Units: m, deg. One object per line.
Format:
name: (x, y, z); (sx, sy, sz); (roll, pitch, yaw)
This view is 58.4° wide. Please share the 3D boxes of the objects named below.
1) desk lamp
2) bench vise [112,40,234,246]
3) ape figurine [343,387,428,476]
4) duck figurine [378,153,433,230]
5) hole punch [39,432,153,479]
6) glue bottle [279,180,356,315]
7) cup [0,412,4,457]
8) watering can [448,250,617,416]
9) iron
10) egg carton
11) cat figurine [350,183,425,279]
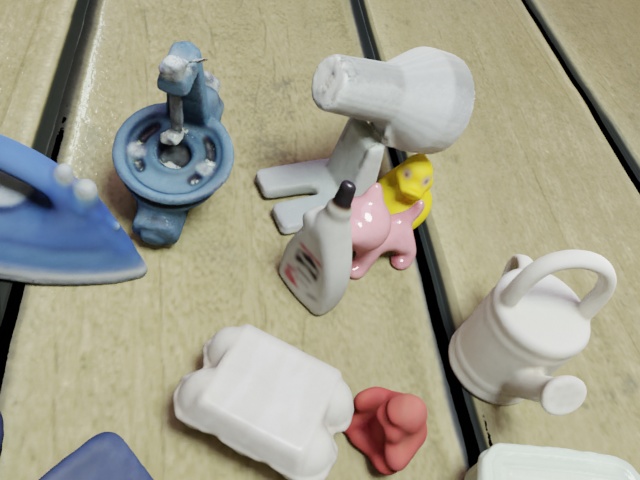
desk lamp: (0.050, -0.120, 0.660); (0.204, 0.213, 0.117); (-13, 56, -27)
bench vise: (-0.152, -0.130, 0.599); (0.122, 0.219, 0.207); (1, 51, -17)
ape figurine: (0.066, 0.163, 0.511); (0.076, 0.092, 0.077); (7, 50, -12)
duck figurine: (0.115, -0.074, 0.728); (0.077, 0.086, 0.104); (19, 48, -1)
hole punch: (-0.157, 0.207, 0.402); (0.101, 0.091, 0.109); (37, 50, 14)
glue bottle: (0.005, 0.002, 0.571); (0.037, 0.173, 0.078); (-32, 66, -35)
cup: (-0.270, 0.168, 0.396); (0.092, 0.095, 0.118); (15, 48, -5)
watering can: (0.212, 0.083, 0.556); (0.101, 0.194, 0.172); (-7, 54, -22)
iron: (-0.287, -0.046, 0.538); (0.258, 0.141, 0.118); (16, 48, -4)
egg carton: (-0.046, 0.143, 0.506); (0.150, 0.069, 0.107); (26, 48, 4)
cat figurine: (0.063, -0.016, 0.642); (0.128, 0.117, 0.067); (-13, 56, -27)
